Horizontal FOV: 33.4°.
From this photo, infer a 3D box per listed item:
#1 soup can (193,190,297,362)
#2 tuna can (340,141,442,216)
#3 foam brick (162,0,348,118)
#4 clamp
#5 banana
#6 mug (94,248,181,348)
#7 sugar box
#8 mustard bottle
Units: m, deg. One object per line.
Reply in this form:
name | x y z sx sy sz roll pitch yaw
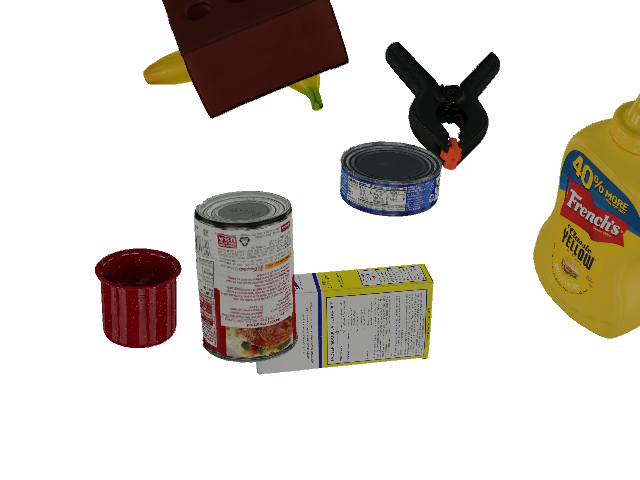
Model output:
soup can | -0.052 0.024 0.741 0.068 0.102 0.068 -1 22 0
tuna can | 0.059 -0.053 0.907 0.086 0.034 0.086 2 27 -1
foam brick | -0.033 -0.108 0.534 0.078 0.053 0.051 -22 -32 3
clamp | 0.118 -0.143 1.076 0.120 0.039 0.171 8 45 6
banana | -0.080 -0.174 1.074 0.198 0.037 0.069 10 44 20
mug | -0.209 0.061 1.187 0.093 0.081 0.117 -22 36 -40
sugar box | 0.021 0.077 1.061 0.176 0.093 0.048 -3 27 -6
mustard bottle | 0.202 -0.025 0.726 0.058 0.192 0.096 -20 52 -21
